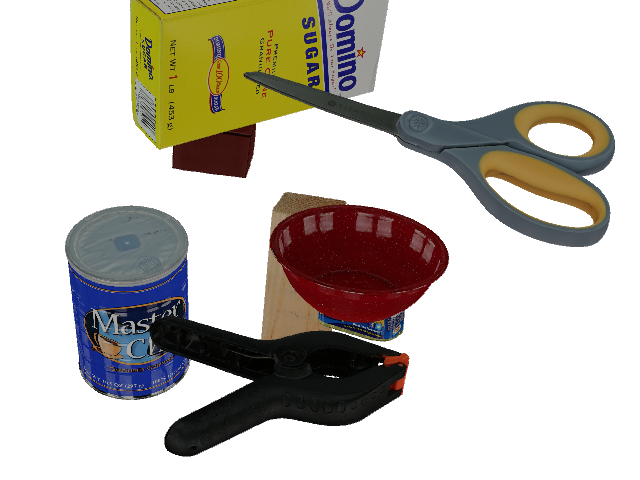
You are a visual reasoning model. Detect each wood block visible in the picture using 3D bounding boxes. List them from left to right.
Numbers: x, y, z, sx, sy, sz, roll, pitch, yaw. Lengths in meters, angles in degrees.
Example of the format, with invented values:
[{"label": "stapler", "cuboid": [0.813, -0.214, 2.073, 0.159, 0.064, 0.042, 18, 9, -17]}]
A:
[{"label": "wood block", "cuboid": [-0.025, 0.048, 1.486, 0.090, 0.206, 0.090, 9, 22, 7]}]

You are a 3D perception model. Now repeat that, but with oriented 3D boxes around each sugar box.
[{"label": "sugar box", "cuboid": [-0.037, -0.126, 0.700, 0.175, 0.093, 0.048, -18, 44, -29]}]

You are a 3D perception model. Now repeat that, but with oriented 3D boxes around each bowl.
[{"label": "bowl", "cuboid": [0.033, 0.027, 0.970, 0.162, 0.055, 0.162, 4, 29, -2]}]

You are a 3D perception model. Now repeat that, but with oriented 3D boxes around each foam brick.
[{"label": "foam brick", "cuboid": [-0.106, -0.102, 1.073, 0.078, 0.051, 0.053, 8, 35, 2]}]

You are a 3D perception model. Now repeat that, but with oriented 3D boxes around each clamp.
[{"label": "clamp", "cuboid": [-0.026, 0.094, 0.677, 0.171, 0.039, 0.120, 3, 38, -6]}]

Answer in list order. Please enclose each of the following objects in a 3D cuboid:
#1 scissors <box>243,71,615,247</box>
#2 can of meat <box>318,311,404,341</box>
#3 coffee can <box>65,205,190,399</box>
[{"label": "scissors", "cuboid": [0.067, -0.065, 0.560, 0.202, 0.096, 0.016, 33, -33, 18]}, {"label": "can of meat", "cuboid": [0.047, 0.057, 1.181, 0.102, 0.084, 0.057, 15, 27, 27]}, {"label": "coffee can", "cuboid": [-0.167, 0.055, 0.940, 0.103, 0.140, 0.103, 3, 38, -2]}]
